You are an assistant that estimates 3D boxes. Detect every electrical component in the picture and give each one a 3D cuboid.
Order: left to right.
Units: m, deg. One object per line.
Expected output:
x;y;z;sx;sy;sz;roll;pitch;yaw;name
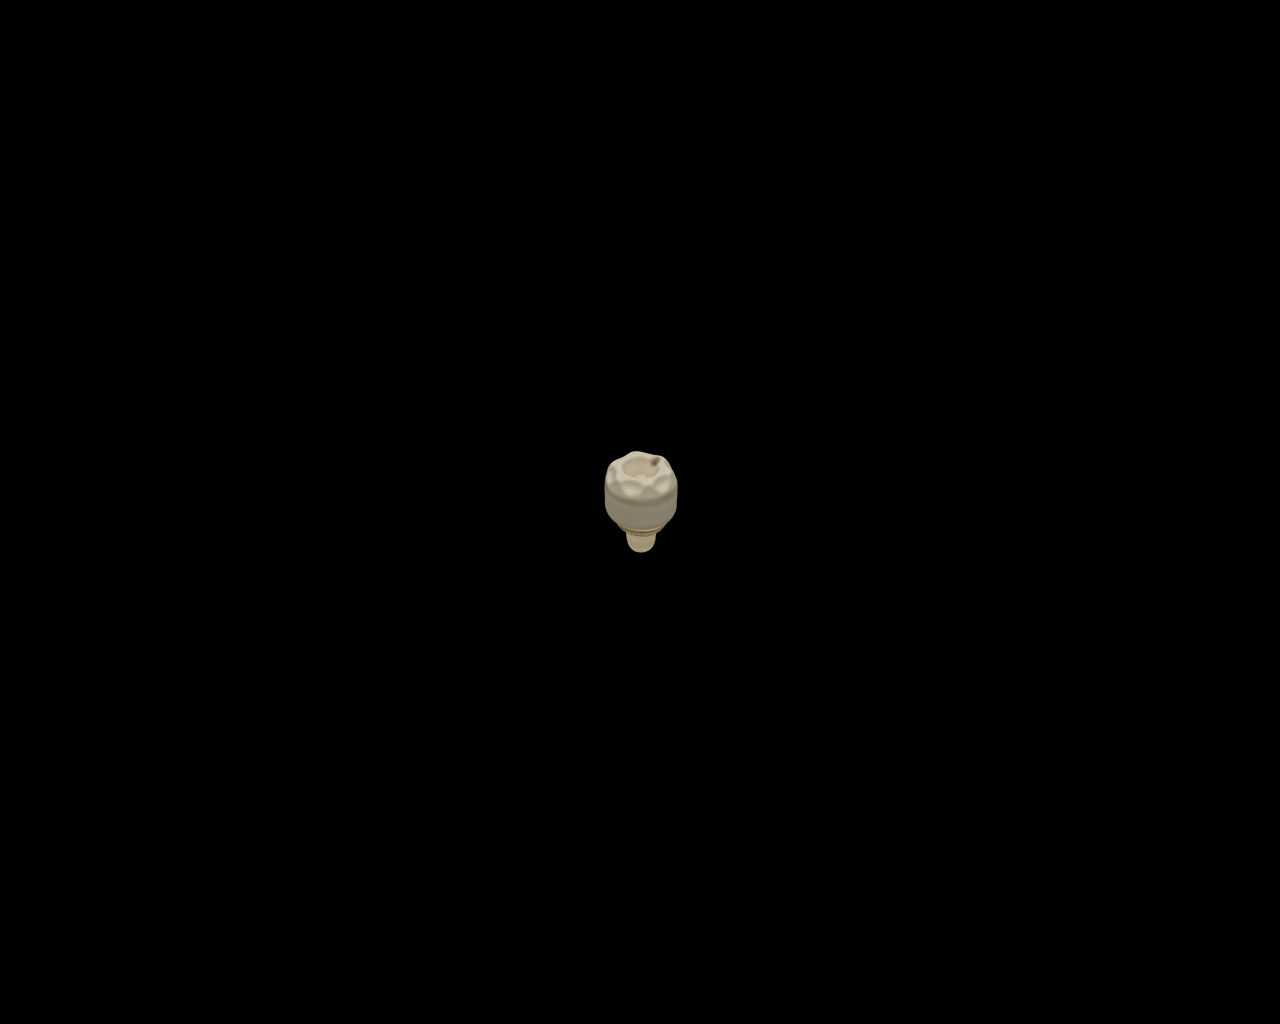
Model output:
0.001;-0.003;0.650;0.043;0.062;0.043;0;36;0;electrical component
